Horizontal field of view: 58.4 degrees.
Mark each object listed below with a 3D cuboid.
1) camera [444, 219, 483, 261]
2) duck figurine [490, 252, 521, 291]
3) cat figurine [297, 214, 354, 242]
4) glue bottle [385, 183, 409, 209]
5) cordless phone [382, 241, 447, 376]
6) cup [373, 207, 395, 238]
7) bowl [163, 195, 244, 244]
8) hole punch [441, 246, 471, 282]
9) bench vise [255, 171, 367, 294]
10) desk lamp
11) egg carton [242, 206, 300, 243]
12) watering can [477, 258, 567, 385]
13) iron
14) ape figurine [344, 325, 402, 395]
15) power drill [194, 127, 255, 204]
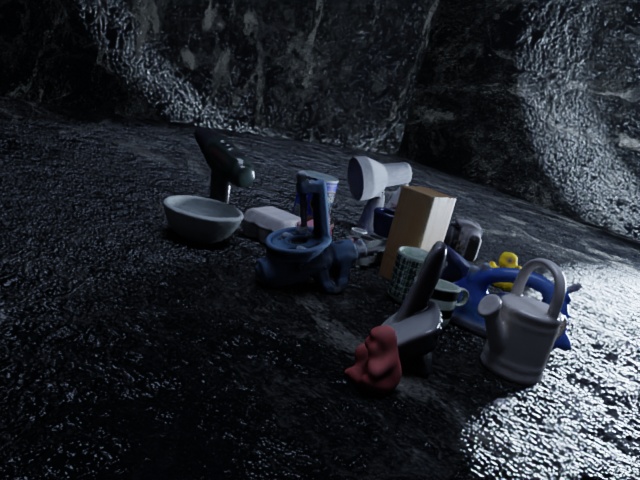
[{"bbox_3d":[0.382,-0.016,1.633,0.137,0.101,0.143,13,15,-3],"label":"camera"},{"bbox_3d":[0.456,0.070,1.420,0.078,0.086,0.104,6,17,-27],"label":"duck figurine"},{"bbox_3d":[0.011,0.004,1.204,0.127,0.118,0.067,18,16,16],"label":"cat figurine"},{"bbox_3d":[0.238,-0.114,1.716,0.078,0.173,0.037,20,17,22],"label":"glue bottle"},{"bbox_3d":[0.150,0.096,0.872,0.094,0.185,0.147,15,15,4],"label":"cordless phone"},{"bbox_3d":[0.187,-0.026,1.508,0.092,0.095,0.117,-3,23,-46],"label":"cup"},{"bbox_3d":[-0.249,-0.036,1.202,0.167,0.075,0.167,13,15,-3],"label":"bowl"},{"bbox_3d":[0.318,0.067,1.300,0.101,0.091,0.108,10,16,-12],"label":"hole punch"},{"bbox_3d":[-0.009,-0.016,1.067,0.208,0.220,0.121,-1,21,-44],"label":"bench vise"},{"bbox_3d":[0.166,-0.124,1.612,0.204,0.213,0.117,7,17,-23],"label":"desk lamp"},{"bbox_3d":[-0.102,-0.029,1.313,0.150,0.069,0.107,22,17,27],"label":"egg carton"},{"bbox_3d":[0.329,0.124,0.913,0.173,0.194,0.100,-3,22,-46],"label":"watering can"},{"bbox_3d":[0.349,0.111,1.075,0.257,0.141,0.119,18,16,14],"label":"iron"},{"bbox_3d":[0.078,0.156,0.770,0.076,0.092,0.078,16,15,7],"label":"ape figurine"},{"bbox_3d":[-0.238,-0.135,1.308,0.076,0.208,0.228,-2,22,-44],"label":"power drill"}]
